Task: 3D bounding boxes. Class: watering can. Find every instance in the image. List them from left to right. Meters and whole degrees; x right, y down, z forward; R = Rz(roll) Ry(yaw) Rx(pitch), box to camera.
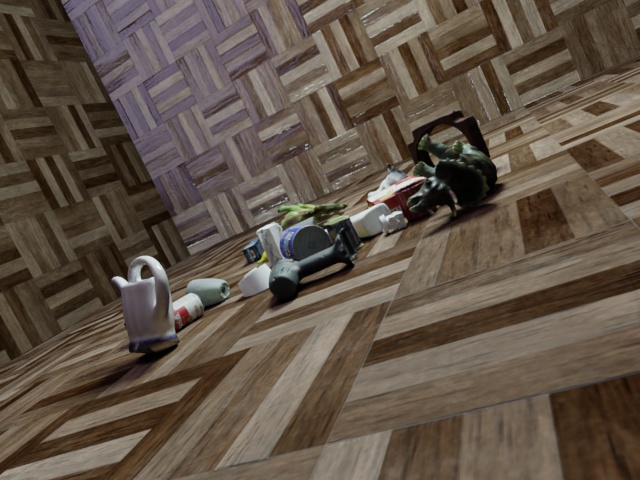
[{"bbox_3d":[-0.421,0.158,1.219,0.104,0.226,0.344,-6,-8,-37],"label":"watering can"}]

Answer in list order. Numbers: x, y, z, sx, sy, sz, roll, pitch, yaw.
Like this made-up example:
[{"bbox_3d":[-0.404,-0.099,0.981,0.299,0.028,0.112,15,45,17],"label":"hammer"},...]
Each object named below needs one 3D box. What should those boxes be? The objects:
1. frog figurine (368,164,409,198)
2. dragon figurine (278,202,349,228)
[{"bbox_3d":[0.224,-0.146,1.662,0.123,0.160,0.137,29,-3,6],"label":"frog figurine"},{"bbox_3d":[0.006,-0.095,1.889,0.413,0.122,0.241,-14,5,-39],"label":"dragon figurine"}]
